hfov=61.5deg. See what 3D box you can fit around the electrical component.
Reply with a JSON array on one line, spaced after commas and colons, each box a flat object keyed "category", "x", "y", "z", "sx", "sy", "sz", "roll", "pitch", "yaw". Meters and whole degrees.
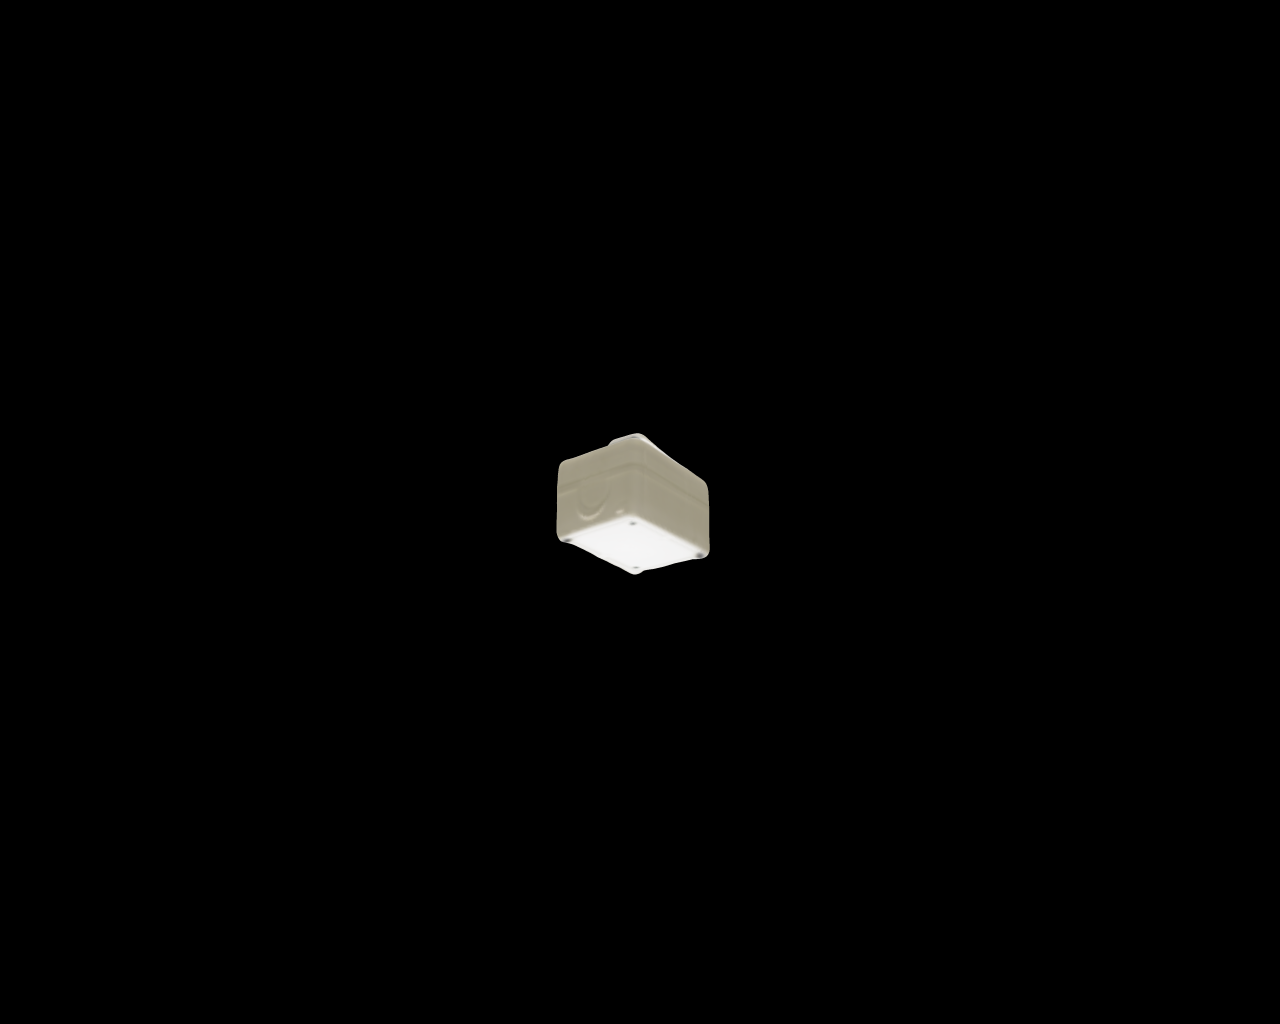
[{"category": "electrical component", "x": 0.001, "y": -0.003, "z": 0.650, "sx": 0.061, "sy": 0.061, "sz": 0.096, "roll": -17, "pitch": -29, "yaw": 32}]
